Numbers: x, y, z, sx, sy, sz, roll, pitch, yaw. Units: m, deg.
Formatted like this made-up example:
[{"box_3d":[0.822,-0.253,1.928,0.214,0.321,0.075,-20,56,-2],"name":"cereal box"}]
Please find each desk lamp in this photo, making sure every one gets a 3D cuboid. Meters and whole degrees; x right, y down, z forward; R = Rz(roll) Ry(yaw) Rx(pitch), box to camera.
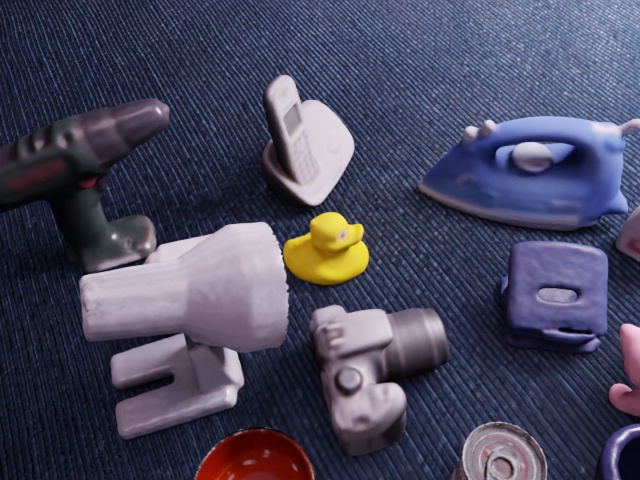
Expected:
[{"box_3d":[-0.126,0.087,0.550,0.203,0.214,0.117,-17,53,-9],"name":"desk lamp"}]

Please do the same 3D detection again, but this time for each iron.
[{"box_3d":[0.257,-0.102,0.718,0.258,0.141,0.118,4,53,6],"name":"iron"}]

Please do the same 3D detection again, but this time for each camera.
[{"box_3d":[0.065,0.123,0.583,0.137,0.101,0.143,-13,53,-7],"name":"camera"}]

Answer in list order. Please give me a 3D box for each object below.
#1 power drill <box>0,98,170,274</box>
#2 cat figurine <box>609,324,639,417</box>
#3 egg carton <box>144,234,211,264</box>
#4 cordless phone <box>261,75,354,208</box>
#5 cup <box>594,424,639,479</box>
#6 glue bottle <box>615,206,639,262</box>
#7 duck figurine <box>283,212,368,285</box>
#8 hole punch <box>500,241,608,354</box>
[{"box_3d":[-0.267,-0.057,0.673,0.230,0.209,0.075,-17,53,-10],"name":"power drill"},{"box_3d":[0.331,0.142,0.541,0.067,0.118,0.127,-13,53,-6],"name":"cat figurine"},{"box_3d":[-0.132,0.049,0.671,0.150,0.069,0.107,-13,53,-6],"name":"egg carton"},{"box_3d":[-0.019,-0.147,0.742,0.094,0.185,0.148,18,56,17],"name":"cordless phone"},{"box_3d":[0.288,0.228,0.493,0.092,0.095,0.117,-33,57,-20],"name":"cup"},{"box_3d":[0.397,-0.034,0.637,0.078,0.173,0.037,28,59,23],"name":"glue bottle"},{"box_3d":[0.006,0.002,0.688,0.104,0.086,0.077,-2,52,2],"name":"duck figurine"},{"box_3d":[0.257,0.063,0.624,0.108,0.091,0.101,4,53,7],"name":"hole punch"}]
